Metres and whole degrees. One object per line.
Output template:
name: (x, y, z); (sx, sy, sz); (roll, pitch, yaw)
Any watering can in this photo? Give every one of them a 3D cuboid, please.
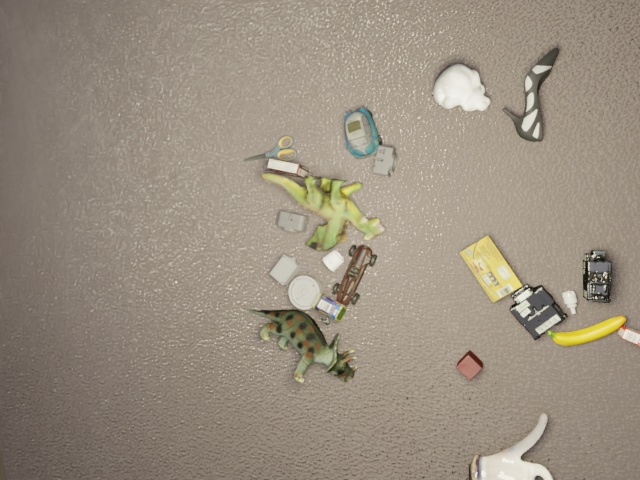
watering can: (0.522, 0.637, 1.409); (0.224, 0.104, 0.348); (0, 88, 22)

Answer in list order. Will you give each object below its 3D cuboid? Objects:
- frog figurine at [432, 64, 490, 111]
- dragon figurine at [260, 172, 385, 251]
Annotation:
frog figurine: (0.414, -0.431, 1.501); (0.138, 0.120, 0.162); (-38, 63, -4)
dragon figurine: (0.005, -0.082, 1.629); (0.410, 0.123, 0.241); (7, 97, 10)
